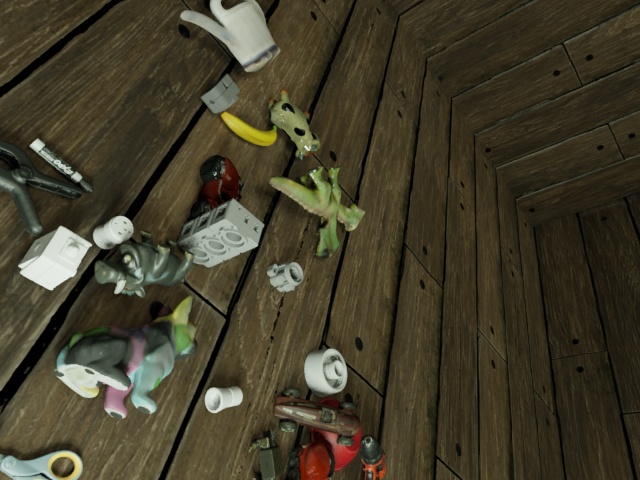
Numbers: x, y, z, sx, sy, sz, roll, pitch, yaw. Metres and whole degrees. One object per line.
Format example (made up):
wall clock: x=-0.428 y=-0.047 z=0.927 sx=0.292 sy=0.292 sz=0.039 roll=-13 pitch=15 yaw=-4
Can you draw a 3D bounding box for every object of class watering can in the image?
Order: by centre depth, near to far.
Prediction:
watering can: x=-0.219 y=-0.541 z=1.348 sx=0.222 sy=0.103 sz=0.355 roll=56 pitch=35 yaw=-18

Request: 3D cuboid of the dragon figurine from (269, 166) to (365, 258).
dragon figurine: x=0.004 y=-0.070 z=1.393 sx=0.413 sy=0.121 sz=0.243 roll=-17 pitch=93 yaw=-55
